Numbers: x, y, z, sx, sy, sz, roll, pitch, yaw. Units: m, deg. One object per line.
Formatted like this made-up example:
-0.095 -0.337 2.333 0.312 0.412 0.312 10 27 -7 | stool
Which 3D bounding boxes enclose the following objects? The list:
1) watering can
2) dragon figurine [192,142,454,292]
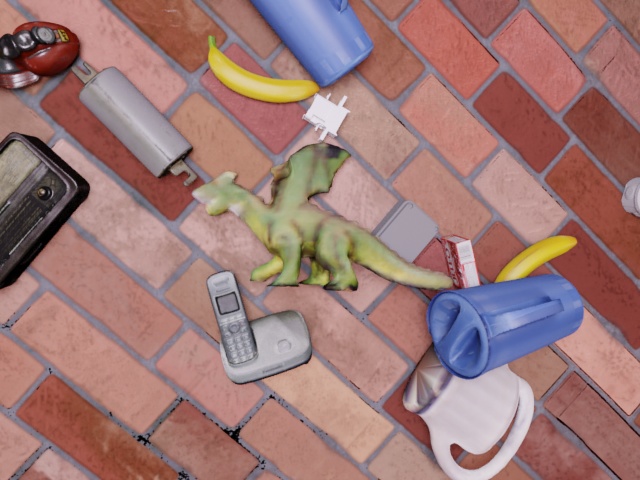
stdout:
0.284 0.236 0.896 0.224 0.352 0.103 35 -16 -6 | watering can
0.002 -0.041 0.820 0.410 0.244 0.121 1 -8 0 | dragon figurine
